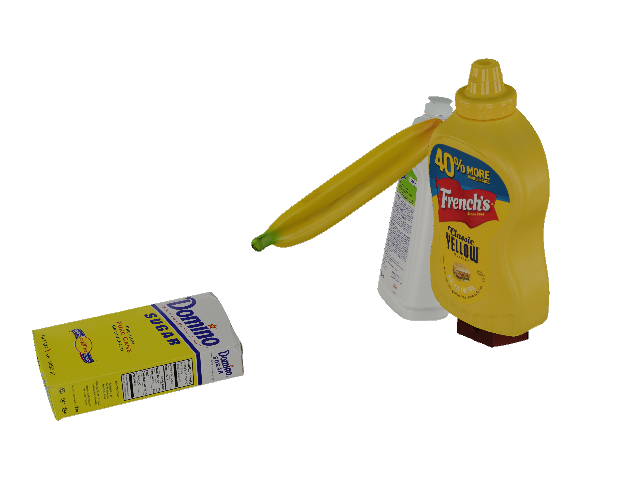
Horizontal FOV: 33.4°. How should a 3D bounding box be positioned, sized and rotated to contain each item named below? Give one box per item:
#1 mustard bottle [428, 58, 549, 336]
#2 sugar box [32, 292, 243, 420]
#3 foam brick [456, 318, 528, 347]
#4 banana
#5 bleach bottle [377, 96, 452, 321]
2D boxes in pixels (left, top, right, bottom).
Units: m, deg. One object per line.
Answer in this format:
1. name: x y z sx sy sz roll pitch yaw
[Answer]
1. mustard bottle: 0.117 -0.033 0.747 0.058 0.192 0.096 -21 32 -29
2. sugar box: -0.168 0.103 0.982 0.176 0.048 0.093 -14 35 -17
3. foam brick: 0.170 0.058 1.047 0.051 0.078 0.053 -11 19 -34
4. banana: 0.029 -0.045 0.950 0.198 0.037 0.069 -35 8 7
5. bleach bottle: 0.123 -0.040 1.241 0.068 0.251 0.103 -1 22 -22
